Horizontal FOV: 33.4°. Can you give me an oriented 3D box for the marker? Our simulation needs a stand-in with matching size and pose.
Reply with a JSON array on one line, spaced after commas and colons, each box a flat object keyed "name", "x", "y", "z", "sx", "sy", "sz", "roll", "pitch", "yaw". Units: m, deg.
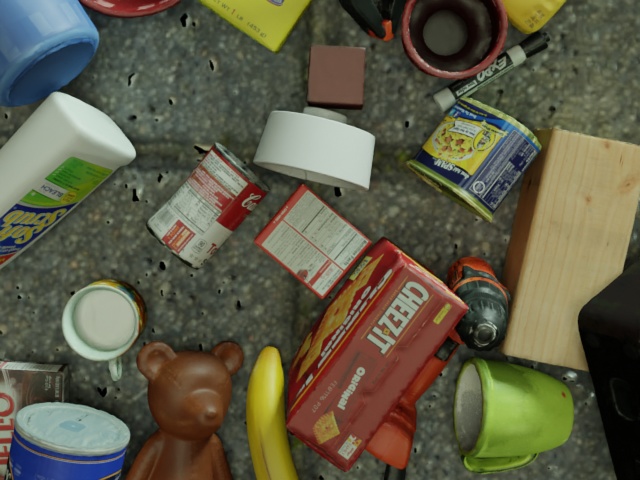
[{"name": "marker", "x": 0.162, "y": -0.160, "z": 1.004, "sx": 0.121, "sy": 0.020, "sz": 0.020, "roll": -32, "pitch": 94, "yaw": 3}]

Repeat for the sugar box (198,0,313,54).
[{"name": "sugar box", "x": -0.028, "y": -0.269, "z": 0.983, "sx": 0.093, "sy": 0.048, "sz": 0.176, "roll": 34, "pitch": 96, "yaw": -4}]

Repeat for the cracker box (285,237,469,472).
[{"name": "cracker box", "x": 0.040, "y": 0.088, "z": 0.929, "sx": 0.072, "sy": 0.213, "sz": 0.164, "roll": 35, "pitch": 94, "yaw": -4}]

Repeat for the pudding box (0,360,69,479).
[{"name": "pudding box", "x": -0.288, "y": 0.174, "z": 1.025, "sx": 0.090, "sy": 0.039, "sz": 0.113, "roll": 3, "pitch": 96, "yaw": -1}]

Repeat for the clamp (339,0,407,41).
[{"name": "clamp", "x": 0.053, "y": -0.267, "z": 0.959, "sx": 0.120, "sy": 0.039, "sz": 0.171, "roll": -30, "pitch": 130, "yaw": -16}]

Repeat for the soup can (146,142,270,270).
[{"name": "soup can", "x": -0.105, "y": -0.031, "z": 0.993, "sx": 0.068, "sy": 0.068, "sz": 0.102, "roll": 42, "pitch": 94, "yaw": -3}]

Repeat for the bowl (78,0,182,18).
[{"name": "bowl", "x": -0.171, "y": -0.282, "z": 0.977, "sx": 0.162, "sy": 0.055, "sz": 0.162, "roll": 0, "pitch": 95, "yaw": 0}]

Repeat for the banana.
[{"name": "banana", "x": -0.037, "y": 0.200, "z": 1.001, "sx": 0.037, "sy": 0.069, "sz": 0.198, "roll": -21, "pitch": 84, "yaw": 29}]

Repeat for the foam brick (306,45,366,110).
[{"name": "foam brick", "x": 0.015, "y": -0.148, "z": 0.977, "sx": 0.051, "sy": 0.078, "sz": 0.053, "roll": 4, "pitch": 95, "yaw": 1}]

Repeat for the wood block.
[{"name": "wood block", "x": 0.226, "y": 0.007, "z": 0.983, "sx": 0.090, "sy": 0.091, "sz": 0.206, "roll": 11, "pitch": 95, "yaw": -1}]

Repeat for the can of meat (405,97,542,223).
[{"name": "can of meat", "x": 0.140, "y": -0.076, "z": 0.973, "sx": 0.057, "sy": 0.102, "sz": 0.084, "roll": 36, "pitch": 92, "yaw": -39}]

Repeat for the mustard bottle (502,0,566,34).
[{"name": "mustard bottle", "x": 0.153, "y": -0.284, "z": 0.974, "sx": 0.191, "sy": 0.058, "sz": 0.096, "roll": 41, "pitch": 98, "yaw": -3}]

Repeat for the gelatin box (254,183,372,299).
[{"name": "gelatin box", "x": -0.007, "y": 0.001, "z": 1.014, "sx": 0.089, "sy": 0.030, "sz": 0.073, "roll": 40, "pitch": 93, "yaw": -3}]

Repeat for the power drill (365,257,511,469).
[{"name": "power drill", "x": 0.104, "y": 0.111, "z": 0.956, "sx": 0.057, "sy": 0.184, "sz": 0.188, "roll": 33, "pitch": 104, "yaw": -2}]

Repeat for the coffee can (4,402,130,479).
[{"name": "coffee can", "x": -0.236, "y": 0.231, "z": 0.963, "sx": 0.103, "sy": 0.103, "sz": 0.140, "roll": 14, "pitch": 100, "yaw": -1}]

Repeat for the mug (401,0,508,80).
[{"name": "mug", "x": 0.113, "y": -0.202, "z": 0.970, "sx": 0.093, "sy": 0.081, "sz": 0.117, "roll": -19, "pitch": 95, "yaw": 2}]

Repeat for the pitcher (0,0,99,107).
[{"name": "pitcher", "x": -0.297, "y": -0.243, "z": 0.914, "sx": 0.145, "sy": 0.149, "sz": 0.243, "roll": -38, "pitch": 85, "yaw": 11}]

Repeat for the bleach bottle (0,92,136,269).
[{"name": "bleach bottle", "x": -0.291, "y": -0.022, "z": 0.989, "sx": 0.251, "sy": 0.102, "sz": 0.068, "roll": -44, "pitch": 66, "yaw": 10}]

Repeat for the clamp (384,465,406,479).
[{"name": "clamp", "x": 0.037, "y": 0.315, "z": 1.038, "sx": 0.164, "sy": 0.036, "sz": 0.210, "roll": -20, "pitch": 91, "yaw": 3}]
